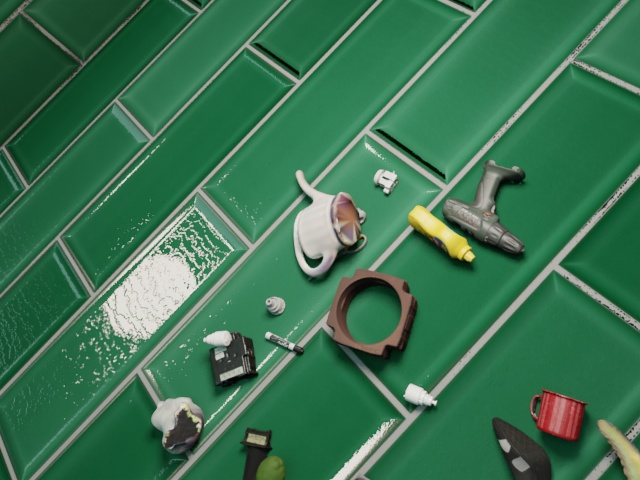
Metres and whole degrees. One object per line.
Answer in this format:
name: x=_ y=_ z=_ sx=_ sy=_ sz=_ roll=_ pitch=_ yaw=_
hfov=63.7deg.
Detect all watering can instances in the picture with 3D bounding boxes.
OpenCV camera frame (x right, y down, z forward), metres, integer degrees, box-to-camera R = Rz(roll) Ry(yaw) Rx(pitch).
watering can: x=0.004 y=-0.073 z=1.448 sx=0.222 sy=0.103 sz=0.354 roll=-22 pitch=62 yaw=39

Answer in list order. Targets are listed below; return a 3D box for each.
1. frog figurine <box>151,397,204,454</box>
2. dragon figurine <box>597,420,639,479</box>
frog figurine: x=-0.388 y=0.497 z=1.393 sx=0.158 sy=0.122 sz=0.139 roll=-17 pitch=66 yaw=56
dragon figurine: x=0.625 y=0.561 z=0.932 sx=0.416 sy=0.121 sz=0.242 roll=42 pitch=96 yaw=32
